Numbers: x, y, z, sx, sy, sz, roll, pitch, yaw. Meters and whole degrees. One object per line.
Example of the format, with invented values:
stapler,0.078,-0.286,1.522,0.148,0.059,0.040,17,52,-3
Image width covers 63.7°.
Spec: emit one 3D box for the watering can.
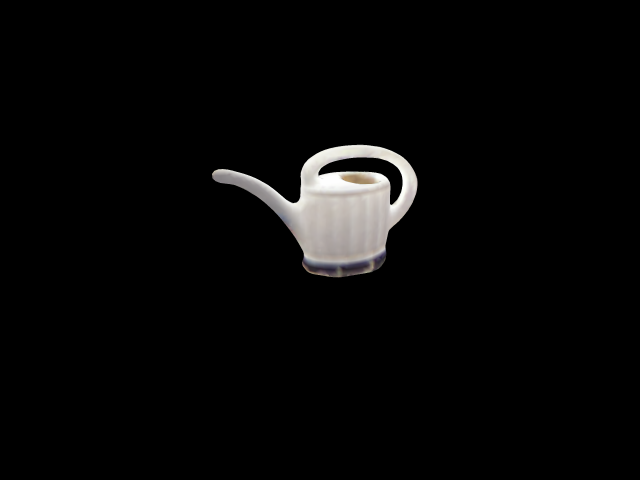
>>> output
watering can,0.003,-0.043,0.850,0.349,0.221,0.105,-8,22,-18
